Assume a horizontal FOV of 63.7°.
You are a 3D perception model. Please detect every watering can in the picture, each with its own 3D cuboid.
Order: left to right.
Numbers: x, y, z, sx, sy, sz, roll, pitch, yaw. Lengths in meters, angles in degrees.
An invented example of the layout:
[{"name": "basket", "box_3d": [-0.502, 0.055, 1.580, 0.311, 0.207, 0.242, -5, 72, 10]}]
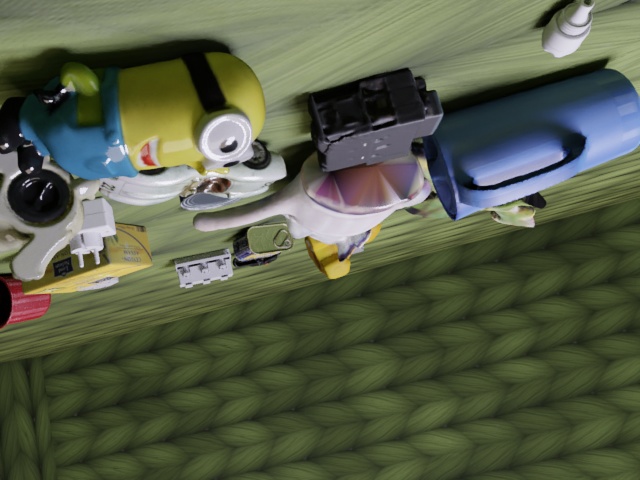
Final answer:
[{"name": "watering can", "box_3d": [-0.003, -0.057, 0.704, 0.348, 0.105, 0.222, -7, 169, -11]}]

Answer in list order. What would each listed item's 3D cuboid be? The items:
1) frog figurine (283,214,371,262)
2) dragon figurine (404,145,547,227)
[{"name": "frog figurine", "box_3d": [0.003, -0.045, 0.889, 0.158, 0.124, 0.136, 27, 165, -15]}, {"name": "dragon figurine", "box_3d": [0.233, -0.078, 0.888, 0.409, 0.124, 0.239, 9, 158, -23]}]
